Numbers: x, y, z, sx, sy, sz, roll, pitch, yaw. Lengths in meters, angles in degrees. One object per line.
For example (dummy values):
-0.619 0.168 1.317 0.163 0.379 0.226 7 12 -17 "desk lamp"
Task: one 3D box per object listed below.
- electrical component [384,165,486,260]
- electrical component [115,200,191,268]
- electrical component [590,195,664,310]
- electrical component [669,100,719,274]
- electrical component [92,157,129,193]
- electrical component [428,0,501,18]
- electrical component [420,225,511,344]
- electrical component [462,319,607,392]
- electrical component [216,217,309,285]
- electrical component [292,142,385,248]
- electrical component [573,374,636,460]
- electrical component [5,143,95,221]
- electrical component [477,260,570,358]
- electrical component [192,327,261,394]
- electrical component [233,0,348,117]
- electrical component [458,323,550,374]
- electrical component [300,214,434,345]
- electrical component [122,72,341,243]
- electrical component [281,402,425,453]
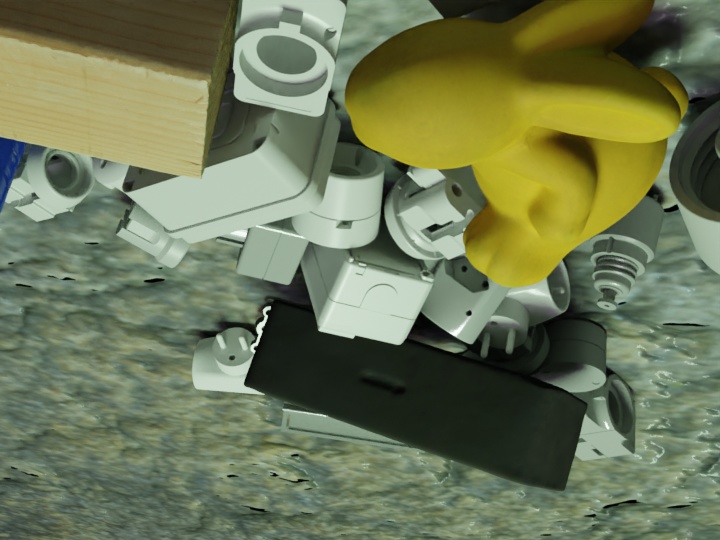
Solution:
0.053 -0.039 0.667 0.078 0.058 0.057 41 139 -24 "electrical component"
-0.143 -0.029 0.755 0.046 0.040 0.040 29 144 -20 "electrical component"
0.163 -0.013 0.670 0.040 0.078 0.040 17 160 6 "electrical component"
0.215 -0.052 0.561 0.108 0.108 0.060 -14 136 33 "electrical component"
-0.136 -0.065 0.689 0.048 0.048 0.062 -13 150 32 "electrical component"
0.042 -0.163 0.474 0.056 0.050 0.089 -15 142 34 "electrical component"
0.065 -0.004 0.717 0.079 0.077 0.043 37 -172 27 "electrical component"
0.133 0.094 0.852 0.052 0.073 0.138 31 143 -32 "electrical component"
-0.074 -0.033 0.721 0.077 0.047 0.065 14 147 -10 "electrical component"
-0.012 -0.048 0.665 0.055 0.055 0.047 9 123 0 "electrical component"
0.193 0.118 0.899 0.056 0.050 0.089 -16 141 36 "electrical component"
-0.208 -0.062 0.712 0.055 0.048 0.066 -8 146 40 "electrical component"
0.100 0.028 0.746 0.077 0.079 0.043 -12 134 31 "electrical component"
-0.102 0.074 0.909 0.077 0.044 0.079 4 149 8 "electrical component"
-0.034 -0.125 0.551 0.050 0.055 0.089 12 149 -4 "electrical component"
0.110 0.048 0.810 0.066 0.048 0.055 -19 131 39 "electrical component"
0.000 0.000 0.712 0.062 0.096 0.061 14 118 -21 "electrical component"
-0.074 -0.068 0.634 0.113 0.078 0.057 -13 140 32 "electrical component"
-0.001 0.107 0.916 0.121 0.078 0.063 8 171 1 "electrical component"
